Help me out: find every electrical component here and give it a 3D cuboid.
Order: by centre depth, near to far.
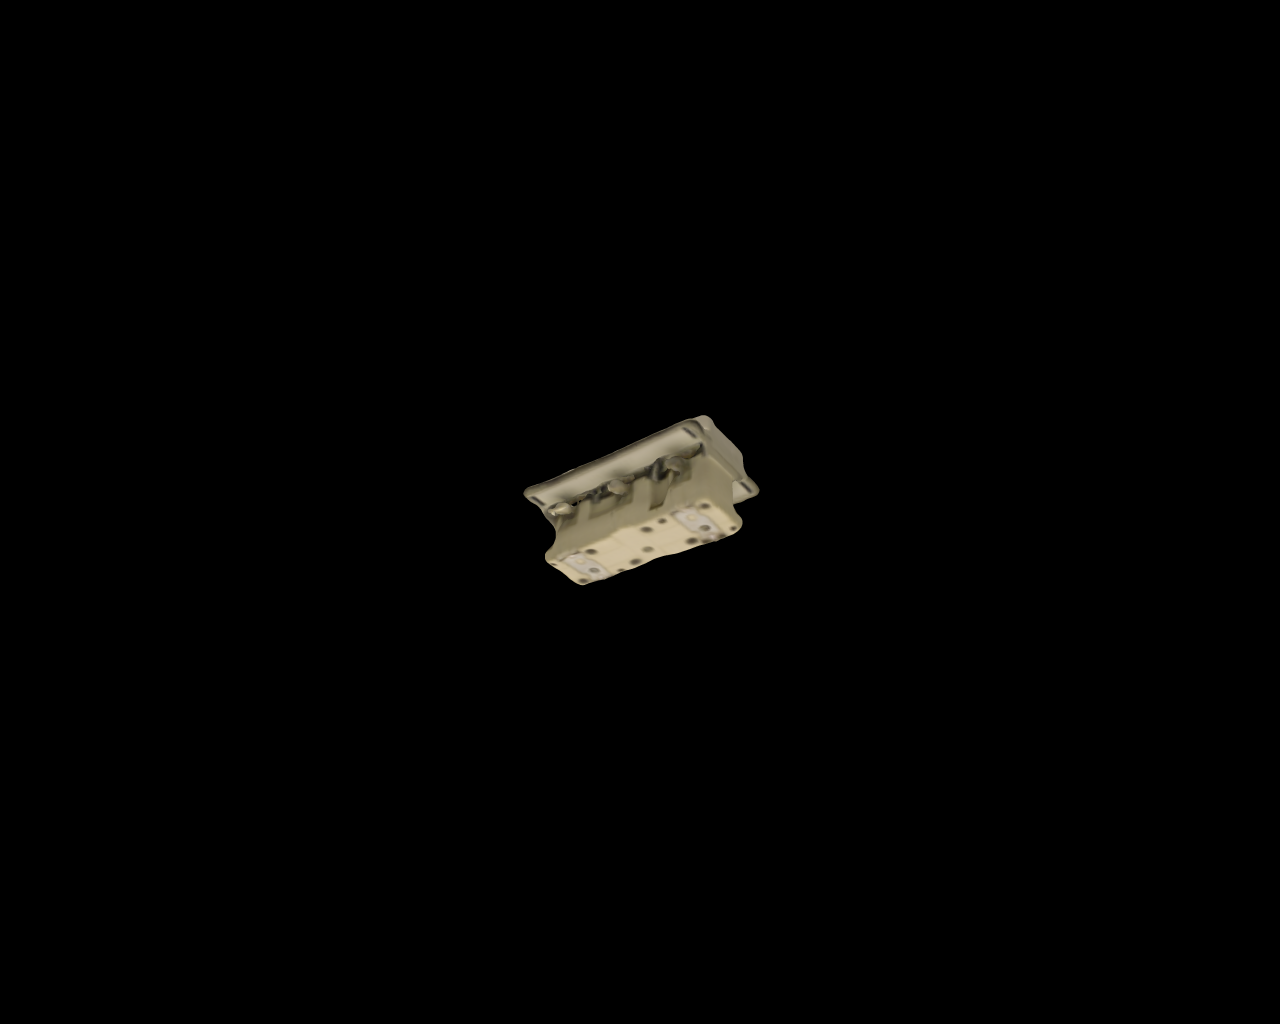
[{"bbox_3d":[0.001,-0.003,0.650,0.121,0.063,0.078,-21,-40,26],"label":"electrical component"}]
